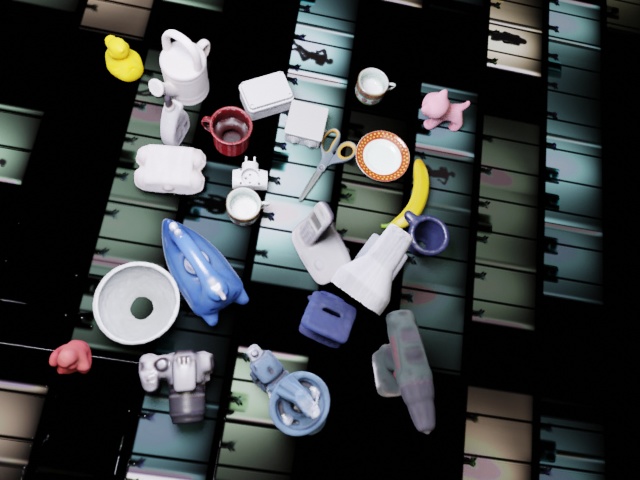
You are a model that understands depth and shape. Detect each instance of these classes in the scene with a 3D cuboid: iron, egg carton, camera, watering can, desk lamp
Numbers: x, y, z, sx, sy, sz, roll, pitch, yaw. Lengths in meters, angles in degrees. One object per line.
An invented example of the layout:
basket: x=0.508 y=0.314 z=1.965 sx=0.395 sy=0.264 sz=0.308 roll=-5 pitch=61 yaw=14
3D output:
iron: x=-0.255 y=0.041 z=1.163 sx=0.119 sy=0.141 sz=0.258 roll=-35 pitch=81 yaw=-16
egg carton: x=-0.325 y=-0.152 z=1.248 sx=0.150 sy=0.069 sz=0.107 roll=2 pitch=73 yaw=-7
camera: x=-0.276 y=0.286 z=1.110 sx=0.143 sy=0.100 sz=0.137 roll=-3 pitch=74 yaw=-9
watering can: x=-0.301 y=-0.379 z=1.252 sx=0.101 sy=0.194 sz=0.173 roll=15 pitch=72 yaw=-3
desk lamp: x=0.110 y=0.058 z=1.173 sx=0.118 sy=0.213 sz=0.203 roll=35 pitch=72 yaw=3

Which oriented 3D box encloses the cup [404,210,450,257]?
cup: x=0.220 y=-0.009 z=1.270 sx=0.092 sy=0.095 sz=0.117 roll=-41 pitch=83 yaw=-17

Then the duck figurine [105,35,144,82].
duck figurine: x=-0.449 y=-0.418 z=1.299 sx=0.077 sy=0.086 sz=0.104 roll=-38 pitch=82 yaw=-16

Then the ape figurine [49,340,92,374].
ape figurine: x=-0.480 y=0.228 z=1.102 sx=0.078 sy=0.092 sz=0.076 roll=32 pitch=72 yaw=2

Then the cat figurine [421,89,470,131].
cat figurine: x=0.292 y=-0.314 z=1.358 sx=0.128 sy=0.117 sz=0.067 roll=-1 pitch=74 yaw=-8

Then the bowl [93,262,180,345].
bowl: x=-0.364 y=0.131 z=1.156 sx=0.167 sy=0.074 sz=0.167 roll=2 pitch=73 yaw=-7

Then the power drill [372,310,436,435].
power drill: x=0.165 y=0.259 z=1.124 sx=0.076 sy=0.208 sz=0.229 roll=-6 pitch=75 yaw=-9

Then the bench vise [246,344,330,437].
bench vise: x=-0.068 y=0.289 z=1.076 sx=0.207 sy=0.219 sz=0.121 roll=30 pitch=72 yaw=2

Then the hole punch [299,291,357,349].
hole punch: x=0.016 y=0.161 z=1.193 sx=0.108 sy=0.091 sz=0.101 roll=24 pitch=72 yaw=-1

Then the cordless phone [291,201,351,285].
cordless phone: x=0.011 y=0.004 z=1.189 sx=0.094 sy=0.185 sz=0.147 roll=-30 pitch=80 yaw=-15

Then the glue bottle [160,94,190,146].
glue bottle: x=-0.315 y=-0.264 z=1.228 sx=0.037 sy=0.173 sz=0.078 roll=26 pitch=72 yaw=1
